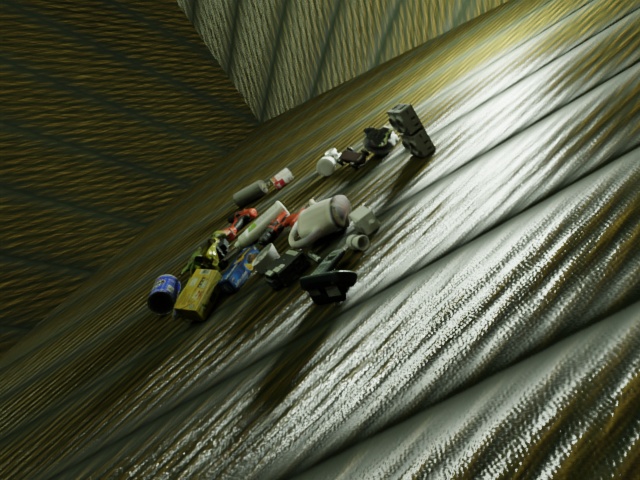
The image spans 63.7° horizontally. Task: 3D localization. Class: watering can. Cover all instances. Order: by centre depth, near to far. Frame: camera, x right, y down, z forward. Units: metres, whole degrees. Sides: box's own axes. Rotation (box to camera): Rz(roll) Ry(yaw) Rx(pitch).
[{"bbox_3d":[0.005,-0.088,1.741,0.222,0.102,0.355,-23,24,25],"label":"watering can"}]

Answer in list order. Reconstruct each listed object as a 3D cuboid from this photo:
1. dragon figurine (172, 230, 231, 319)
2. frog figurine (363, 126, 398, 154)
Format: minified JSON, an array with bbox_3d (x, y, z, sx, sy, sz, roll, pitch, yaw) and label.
[{"bbox_3d":[-0.477,0.115,2.005,0.121,0.416,0.242,42,-20,-20],"label":"dragon figurine"},{"bbox_3d":[0.245,-0.394,2.072,0.137,0.124,0.158,-20,-12,11],"label":"frog figurine"}]
